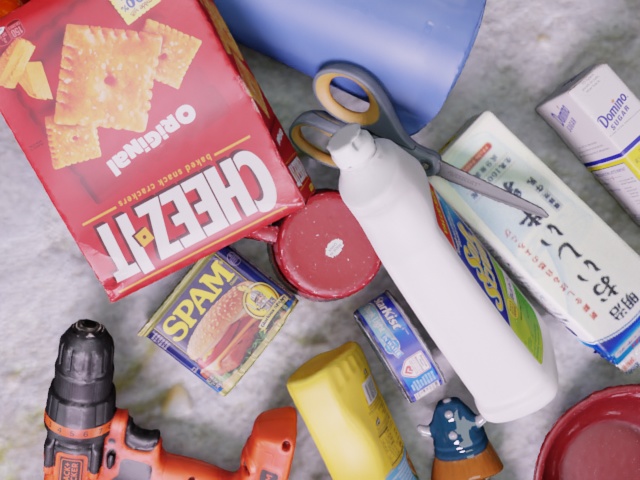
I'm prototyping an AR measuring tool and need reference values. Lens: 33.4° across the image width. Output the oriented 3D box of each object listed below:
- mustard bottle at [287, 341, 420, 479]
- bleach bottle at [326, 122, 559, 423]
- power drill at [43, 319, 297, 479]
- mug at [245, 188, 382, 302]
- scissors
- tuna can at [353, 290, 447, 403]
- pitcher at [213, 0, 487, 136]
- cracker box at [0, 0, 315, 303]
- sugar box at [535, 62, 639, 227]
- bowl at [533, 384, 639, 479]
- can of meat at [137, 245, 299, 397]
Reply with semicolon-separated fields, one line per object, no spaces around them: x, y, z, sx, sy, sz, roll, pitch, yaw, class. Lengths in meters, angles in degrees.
0.042;0.178;0.822;0.058;0.096;0.191;-25;92;15;mustard bottle
0.085;0.019;0.775;0.068;0.102;0.250;-27;122;23;bleach bottle
-0.114;0.151;0.805;0.187;0.057;0.184;10;117;-3;power drill
-0.005;0.001;0.828;0.117;0.081;0.093;14;88;-4;mug
0.072;-0.074;0.777;0.202;0.016;0.096;13;131;17;scissors
0.061;0.083;0.829;0.033;0.086;0.086;-32;91;-2;tuna can
0.005;-0.197;0.811;0.243;0.145;0.149;22;47;0;pitcher
-0.125;-0.086;0.755;0.164;0.072;0.213;-26;98;11;cracker box
0.252;-0.057;0.840;0.048;0.093;0.176;-40;92;-4;sugar box
0.242;0.193;0.855;0.162;0.055;0.162;0;89;-4;bowl
-0.078;0.059;0.836;0.084;0.057;0.102;39;88;-5;can of meat
